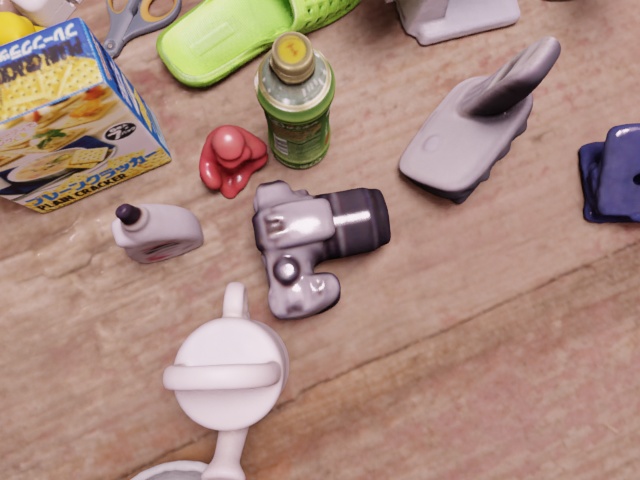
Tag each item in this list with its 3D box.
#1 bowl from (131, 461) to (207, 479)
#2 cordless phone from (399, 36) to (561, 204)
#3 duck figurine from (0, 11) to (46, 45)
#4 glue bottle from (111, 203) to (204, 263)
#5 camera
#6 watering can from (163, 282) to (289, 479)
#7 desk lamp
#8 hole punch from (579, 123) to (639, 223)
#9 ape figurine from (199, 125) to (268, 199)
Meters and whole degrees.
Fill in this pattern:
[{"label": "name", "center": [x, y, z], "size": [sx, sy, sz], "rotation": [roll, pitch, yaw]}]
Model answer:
[{"label": "bowl", "center": [-0.130, 0.295, 0.556], "size": [0.167, 0.075, 0.167], "rotation": [0, 81, -1]}, {"label": "cordless phone", "center": [0.158, -0.119, 0.568], "size": [0.094, 0.185, 0.148], "rotation": [34, 82, 4]}, {"label": "duck figurine", "center": [-0.320, -0.210, 0.623], "size": [0.104, 0.086, 0.077], "rotation": [37, 83, 5]}, {"label": "glue bottle", "center": [-0.164, -0.011, 0.552], "size": [0.078, 0.173, 0.037], "rotation": [-23, 82, -4]}, {"label": "camera", "center": [0.005, 0.002, 0.590], "size": [0.137, 0.101, 0.143], "rotation": [-11, 82, -2]}, {"label": "watering can", "center": [-0.080, 0.129, 0.522], "size": [0.101, 0.194, 0.173], "rotation": [-20, 82, -4]}, {"label": "desk lamp", "center": [0.125, -0.298, 0.580], "size": [0.203, 0.213, 0.118], "rotation": [-14, 82, -3]}, {"label": "hole punch", "center": [0.346, -0.069, 0.611], "size": [0.108, 0.091, 0.101], "rotation": [-1, 81, -1]}, {"label": "ape figurine", "center": [-0.095, -0.092, 0.606], "size": [0.078, 0.092, 0.076], "rotation": [-12, 82, -2]}]
